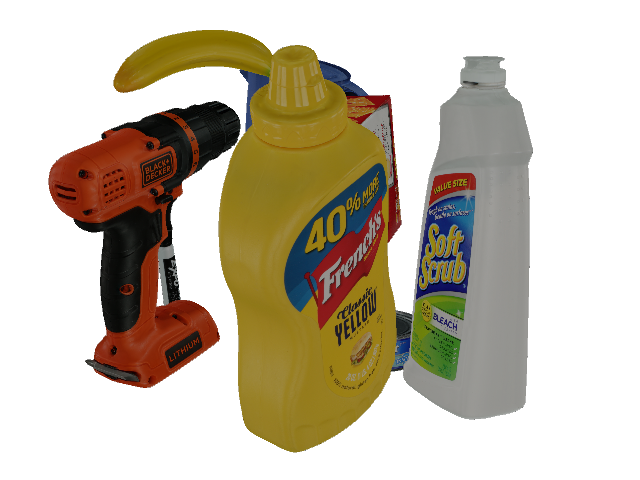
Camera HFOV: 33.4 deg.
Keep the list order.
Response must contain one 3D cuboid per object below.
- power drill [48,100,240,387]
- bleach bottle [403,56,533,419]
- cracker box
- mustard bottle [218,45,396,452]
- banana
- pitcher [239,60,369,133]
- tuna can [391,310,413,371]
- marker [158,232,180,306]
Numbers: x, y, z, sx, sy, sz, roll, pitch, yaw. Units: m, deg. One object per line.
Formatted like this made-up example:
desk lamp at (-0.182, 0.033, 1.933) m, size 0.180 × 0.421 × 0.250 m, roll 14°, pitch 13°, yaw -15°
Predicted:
power drill at (-0.118, -0.001, 0.791) m, size 0.057 × 0.188 × 0.184 m, roll 12°, pitch 26°, yaw 32°
bleach bottle at (0.108, -0.005, 0.766) m, size 0.068 × 0.251 × 0.103 m, roll -7°, pitch 17°, yaw -24°
cracker box at (0.027, -0.058, 1.181) m, size 0.072 × 0.164 × 0.213 m, roll 1°, pitch 21°, yaw 20°
mustard bottle at (-0.005, 0.001, 0.489) m, size 0.058 × 0.192 × 0.096 m, roll 22°, pitch 44°, yaw 32°
banana at (-0.124, -0.184, 1.085) m, size 0.197 × 0.070 × 0.037 m, roll -8°, pitch -39°, yaw -31°
pitcher at (-0.031, -0.112, 1.398) m, size 0.144 × 0.243 × 0.149 m, roll -2°, pitch 24°, yaw -22°
tuna can at (0.049, 0.089, 0.963) m, size 0.086 × 0.034 × 0.086 m, roll 1°, pitch 14°, yaw 0°
marker at (-0.160, 0.032, 1.122) m, size 0.020 × 0.121 × 0.020 m, roll -2°, pitch 28°, yaw 1°
